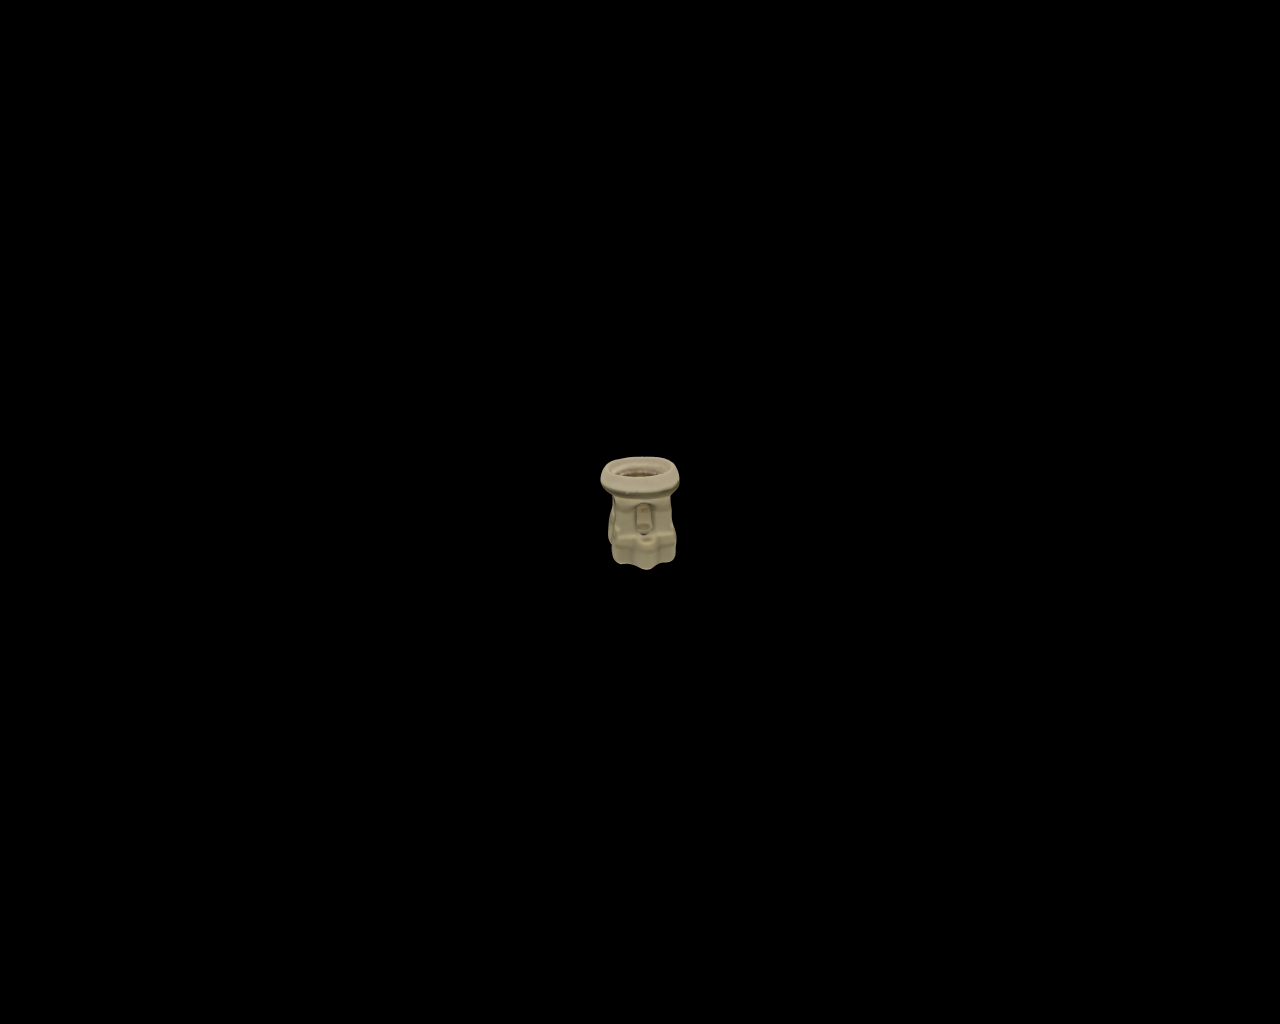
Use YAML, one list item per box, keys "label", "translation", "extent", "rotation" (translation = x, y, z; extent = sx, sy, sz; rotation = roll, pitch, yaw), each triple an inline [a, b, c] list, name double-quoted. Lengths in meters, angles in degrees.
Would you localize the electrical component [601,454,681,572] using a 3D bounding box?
- label: "electrical component"
  translation: [0.001, -0.003, 0.650]
  extent: [0.048, 0.055, 0.066]
  rotation: [-3, 22, -7]
